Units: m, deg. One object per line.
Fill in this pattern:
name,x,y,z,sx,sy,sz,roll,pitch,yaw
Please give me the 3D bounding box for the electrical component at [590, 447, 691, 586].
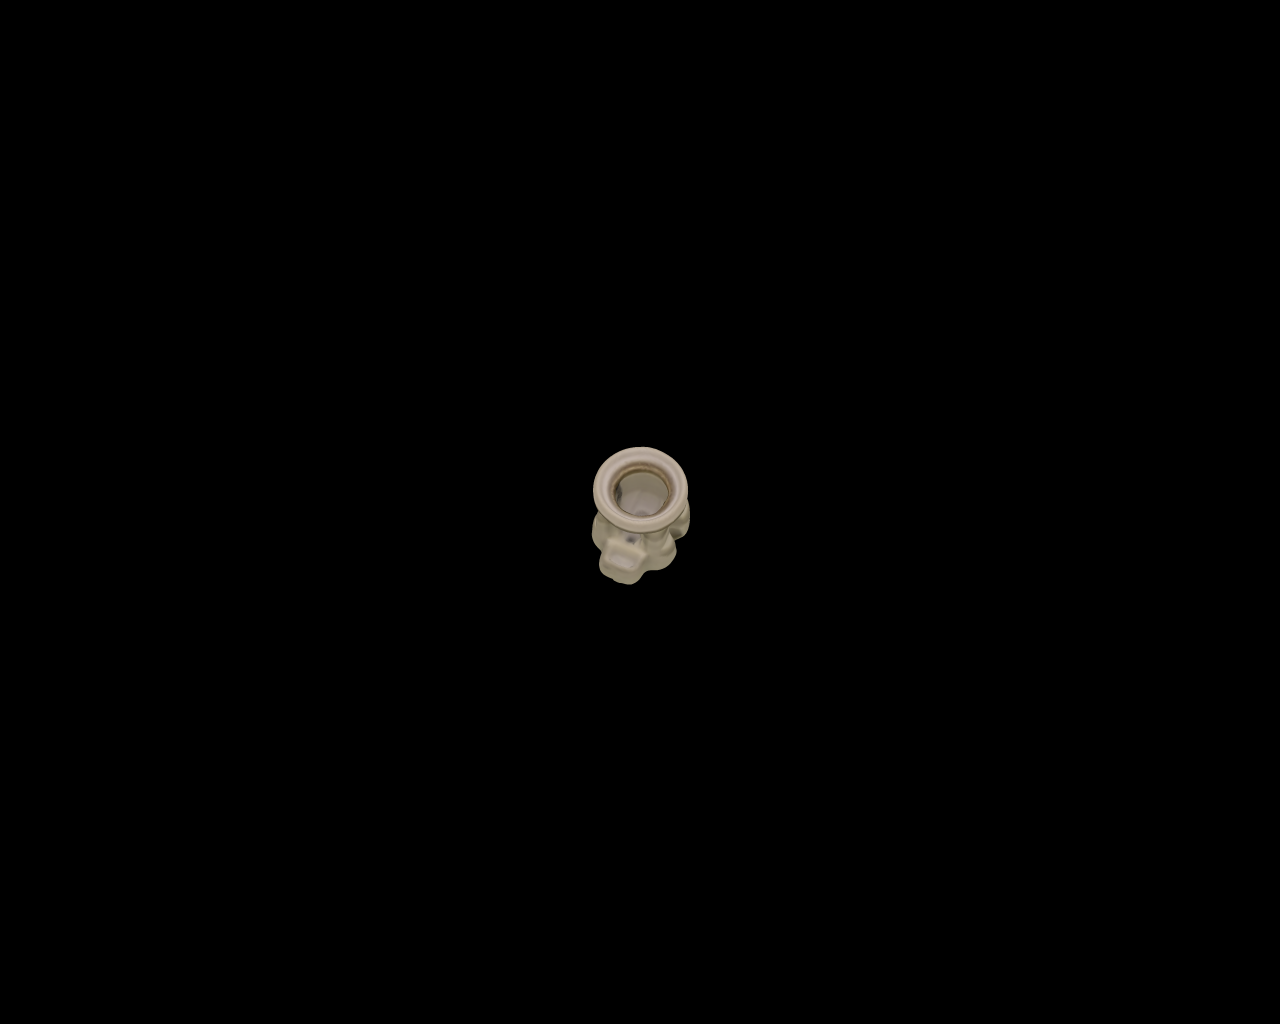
electrical component,0.001,-0.003,0.650,0.058,0.078,0.056,21,-28,12
